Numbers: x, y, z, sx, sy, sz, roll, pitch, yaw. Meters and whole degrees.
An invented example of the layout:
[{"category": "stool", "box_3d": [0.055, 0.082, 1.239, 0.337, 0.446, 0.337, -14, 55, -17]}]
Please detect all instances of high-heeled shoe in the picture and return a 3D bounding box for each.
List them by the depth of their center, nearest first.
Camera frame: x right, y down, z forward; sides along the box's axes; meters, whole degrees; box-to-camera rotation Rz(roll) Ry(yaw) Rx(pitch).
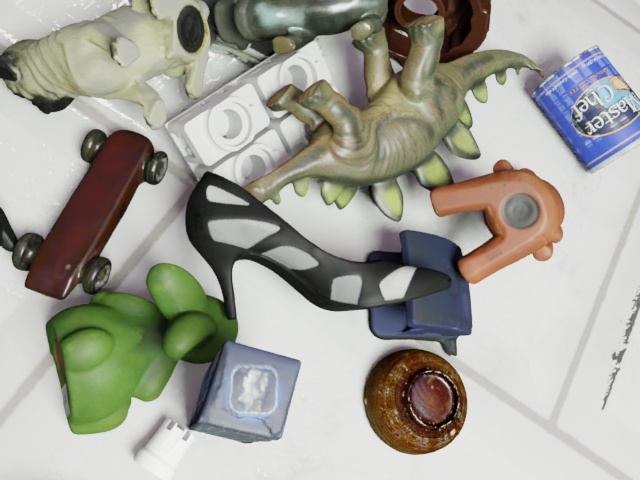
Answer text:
[{"category": "high-heeled shoe", "box_3d": [-0.001, -0.002, 0.519, 0.249, 0.086, 0.145, -5, 83, -9]}]

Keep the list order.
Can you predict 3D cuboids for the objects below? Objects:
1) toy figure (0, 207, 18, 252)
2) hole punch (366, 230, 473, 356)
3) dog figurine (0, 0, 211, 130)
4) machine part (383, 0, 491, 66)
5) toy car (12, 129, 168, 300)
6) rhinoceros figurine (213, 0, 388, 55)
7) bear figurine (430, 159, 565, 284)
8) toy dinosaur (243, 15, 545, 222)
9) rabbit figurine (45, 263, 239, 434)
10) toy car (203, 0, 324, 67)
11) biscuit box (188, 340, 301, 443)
[{"category": "toy figure", "box_3d": [-0.385, 0.006, 0.495, 0.180, 0.082, 0.089, -19, 58, -12]}, {"category": "hole punch", "box_3d": [0.121, 0.053, 0.603, 0.116, 0.092, 0.142, 4, 67, -17]}, {"category": "dog figurine", "box_3d": [-0.231, -0.210, 0.582, 0.191, 0.121, 0.172, 14, 44, 23]}, {"category": "machine part", "box_3d": [0.128, -0.297, 0.679, 0.179, 0.179, 0.056, 21, 64, -6]}, {"category": "toy car", "box_3d": [-0.233, -0.030, 0.559, 0.089, 0.053, 0.202, 19, 64, -2]}, {"category": "rhinoceros figurine", "box_3d": [-0.023, -0.247, 0.572, 0.190, 0.073, 0.112, -5, 31, 12]}, {"category": "bear figurine", "box_3d": [0.222, -0.029, 0.640, 0.132, 0.196, 0.120, -23, 85, 20]}, {"category": "toy dinosaur", "box_3d": [0.102, -0.146, 0.621, 0.471, 0.105, 0.198, -34, 121, -18]}, {"category": "rabbit figurine", "box_3d": [-0.154, 0.084, 0.501, 0.170, 0.159, 0.121, -12, 64, -33]}, {"category": "toy car", "box_3d": [-0.090, -0.254, 0.664, 0.202, 0.056, 0.073, 18, 74, -19]}, {"category": "biscuit box", "box_3d": [-0.071, 0.137, 0.460, 0.063, 0.202, 0.059, 18, 66, -9]}]
